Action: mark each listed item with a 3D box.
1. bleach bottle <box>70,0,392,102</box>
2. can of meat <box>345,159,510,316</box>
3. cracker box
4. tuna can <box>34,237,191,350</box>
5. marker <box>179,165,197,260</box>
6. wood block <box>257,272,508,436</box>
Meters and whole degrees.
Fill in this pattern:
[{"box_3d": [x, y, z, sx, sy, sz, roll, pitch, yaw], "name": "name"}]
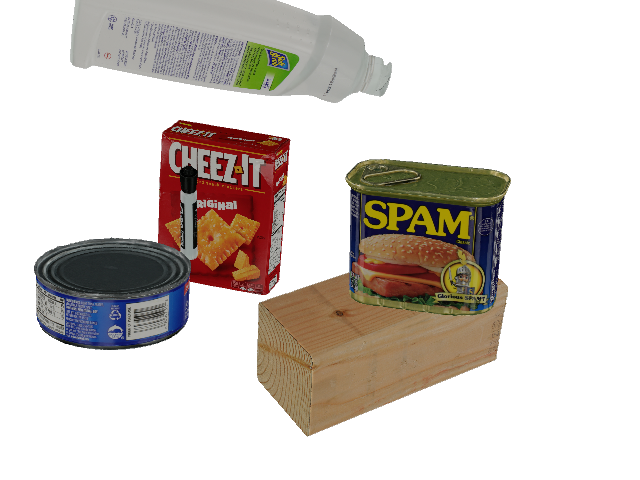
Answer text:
[{"box_3d": [-0.068, -0.156, 0.856, 0.250, 0.068, 0.103, 14, -29, -9], "name": "bleach bottle"}, {"box_3d": [0.068, -0.002, 0.691, 0.102, 0.084, 0.057, 7, 23, 16], "name": "can of meat"}, {"box_3d": [-0.135, -0.043, 1.457, 0.164, 0.214, 0.072, 11, 24, 12], "name": "cracker box"}, {"box_3d": [-0.115, 0.029, 0.596, 0.086, 0.034, 0.086, 3, 20, -1], "name": "tuna can"}, {"box_3d": [-0.139, -0.029, 1.126, 0.020, 0.121, 0.020, 3, 42, -3], "name": "marker"}, {"box_3d": [0.055, 0.081, 0.951, 0.205, 0.090, 0.091, -17, 38, -27], "name": "wood block"}]
